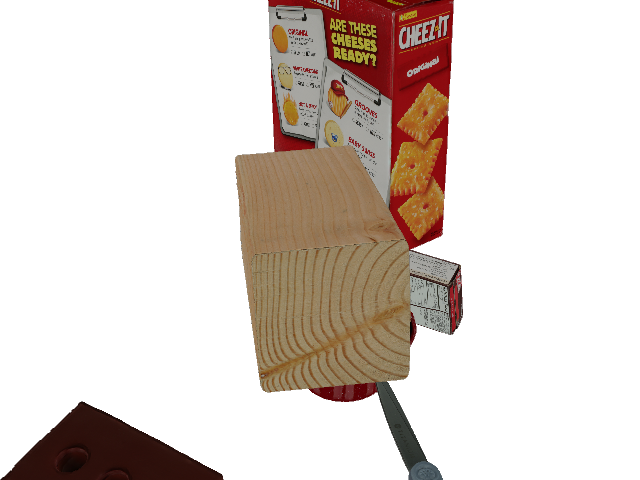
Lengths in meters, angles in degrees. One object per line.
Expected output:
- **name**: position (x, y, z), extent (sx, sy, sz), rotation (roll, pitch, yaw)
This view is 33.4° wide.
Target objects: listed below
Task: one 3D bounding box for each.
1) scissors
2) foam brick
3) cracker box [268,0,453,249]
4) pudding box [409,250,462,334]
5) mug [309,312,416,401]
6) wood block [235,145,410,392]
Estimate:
- **scissors**: position (0.081, 0.146, 0.617), extent (0.096, 0.016, 0.201), rotation (5, 32, -1)
- **foam brick**: position (-0.081, 0.114, 0.436), extent (0.078, 0.051, 0.052), rotation (21, 45, 25)
- **cracker box**: position (0.032, -0.116, 0.899), extent (0.072, 0.214, 0.164), rotation (-22, 37, -32)
- **pudding box**: position (0.104, 0.052, 1.211), extent (0.114, 0.090, 0.039), rotation (16, 51, 22)
- **mug**: position (0.033, 0.092, 0.987), extent (0.117, 0.081, 0.093), rotation (-10, 31, -17)
- **wood block**: position (-0.005, 0.009, 0.704), extent (0.090, 0.090, 0.206), rotation (-5, 21, -6)
